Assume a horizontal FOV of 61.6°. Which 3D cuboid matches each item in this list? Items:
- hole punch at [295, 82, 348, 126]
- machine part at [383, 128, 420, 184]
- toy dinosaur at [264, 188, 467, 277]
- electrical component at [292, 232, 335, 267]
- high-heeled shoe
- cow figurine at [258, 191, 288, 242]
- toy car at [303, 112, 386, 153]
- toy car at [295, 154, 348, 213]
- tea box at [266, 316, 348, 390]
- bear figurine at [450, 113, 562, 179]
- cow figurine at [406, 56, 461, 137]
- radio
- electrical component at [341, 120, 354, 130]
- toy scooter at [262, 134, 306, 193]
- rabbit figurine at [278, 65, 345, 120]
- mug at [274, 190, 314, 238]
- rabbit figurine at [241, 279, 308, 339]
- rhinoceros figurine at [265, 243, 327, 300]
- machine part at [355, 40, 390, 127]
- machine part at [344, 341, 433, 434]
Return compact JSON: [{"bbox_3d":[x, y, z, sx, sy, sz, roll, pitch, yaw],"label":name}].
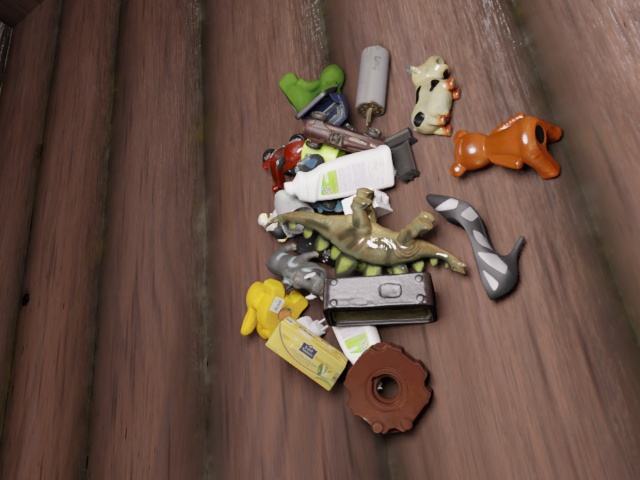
[{"bbox_3d":[0.013,-0.319,1.353,0.142,0.092,0.116,-39,10,28],"label":"hole punch"},{"bbox_3d":[0.198,-0.201,1.276,0.084,0.039,0.139,-17,62,16],"label":"machine part"},{"bbox_3d":[0.088,-0.006,1.170,0.472,0.105,0.198,22,113,22],"label":"toy dinosaur"},{"bbox_3d":[-0.003,-0.004,1.333,0.134,0.058,0.115,16,80,38],"label":"electrical component"},{"bbox_3d":[0.294,0.010,1.091,0.249,0.086,0.145,31,85,30],"label":"high-heeled shoe"},{"bbox_3d":[-0.078,-0.080,1.408,0.167,0.068,0.098,-51,57,12],"label":"cow figurine"},{"bbox_3d":[0.056,-0.242,1.292,0.202,0.053,0.089,19,117,4],"label":"toy car"},{"bbox_3d":[-0.005,-0.129,1.332,0.103,0.161,0.109,-35,16,46],"label":"toy car"},{"bbox_3d":[-0.026,0.245,1.180,0.170,0.098,0.068,35,94,8],"label":"tea box"},{"bbox_3d":[0.377,-0.182,1.114,0.196,0.132,0.120,-14,62,51],"label":"bear figurine"},{"bbox_3d":[0.260,-0.341,1.264,0.127,0.085,0.195,6,77,30],"label":"cow figurine"},{"bbox_3d":[0.122,0.124,1.102,0.230,0.131,0.073,-5,65,9],"label":"radio"},{"bbox_3d":[0.066,-0.274,1.380,0.048,0.074,0.119,-44,50,13],"label":"electrical component"},{"bbox_3d":[-0.089,-0.202,1.457,0.184,0.075,0.135,-17,61,36],"label":"toy scooter"},{"bbox_3d":[-0.004,-0.412,1.458,0.170,0.121,0.159,-36,47,1],"label":"rabbit figurine"},{"bbox_3d":[-0.071,-0.068,1.330,0.107,0.081,0.109,56,144,42],"label":"mug"},{"bbox_3d":[-0.129,0.169,1.339,0.173,0.122,0.162,29,99,53],"label":"rabbit figurine"},{"bbox_3d":[-0.051,0.072,1.256,0.191,0.112,0.073,26,124,43],"label":"rhinoceros figurine"},{"bbox_3d":[0.136,-0.405,1.377,0.079,0.079,0.243,-4,70,35],"label":"machine part"},{"bbox_3d":[0.135,0.296,1.079,0.180,0.056,0.179,-2,83,13],"label":"machine part"}]
